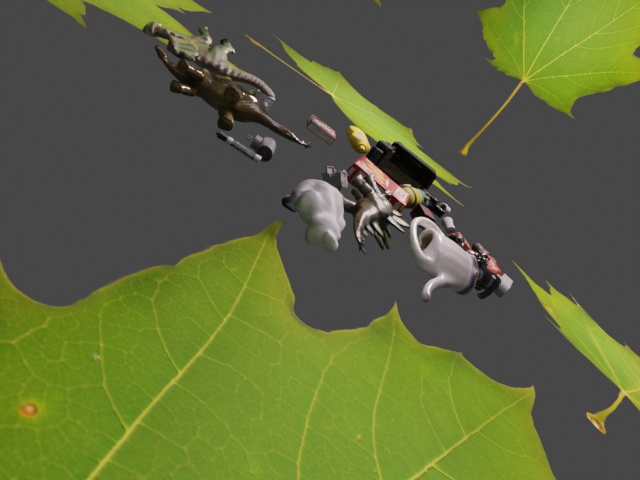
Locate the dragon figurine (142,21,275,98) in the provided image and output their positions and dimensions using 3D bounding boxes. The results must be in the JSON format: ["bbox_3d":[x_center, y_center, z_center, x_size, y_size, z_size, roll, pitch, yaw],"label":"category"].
[{"bbox_3d":[-0.336,-0.519,1.477,0.413,0.120,0.246,34,27,13],"label":"dragon figurine"}]

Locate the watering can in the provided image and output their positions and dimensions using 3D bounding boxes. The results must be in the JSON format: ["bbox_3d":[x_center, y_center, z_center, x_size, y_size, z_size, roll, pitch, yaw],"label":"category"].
[{"bbox_3d":[0.323,0.076,1.371,0.223,0.102,0.356,32,36,-19],"label":"watering can"}]

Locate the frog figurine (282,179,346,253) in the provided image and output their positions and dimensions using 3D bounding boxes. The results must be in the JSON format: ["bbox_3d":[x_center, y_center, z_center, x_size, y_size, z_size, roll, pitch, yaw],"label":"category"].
[{"bbox_3d":[0.003,-0.055,1.092,0.135,0.122,0.162,49,1,-32],"label":"frog figurine"}]
